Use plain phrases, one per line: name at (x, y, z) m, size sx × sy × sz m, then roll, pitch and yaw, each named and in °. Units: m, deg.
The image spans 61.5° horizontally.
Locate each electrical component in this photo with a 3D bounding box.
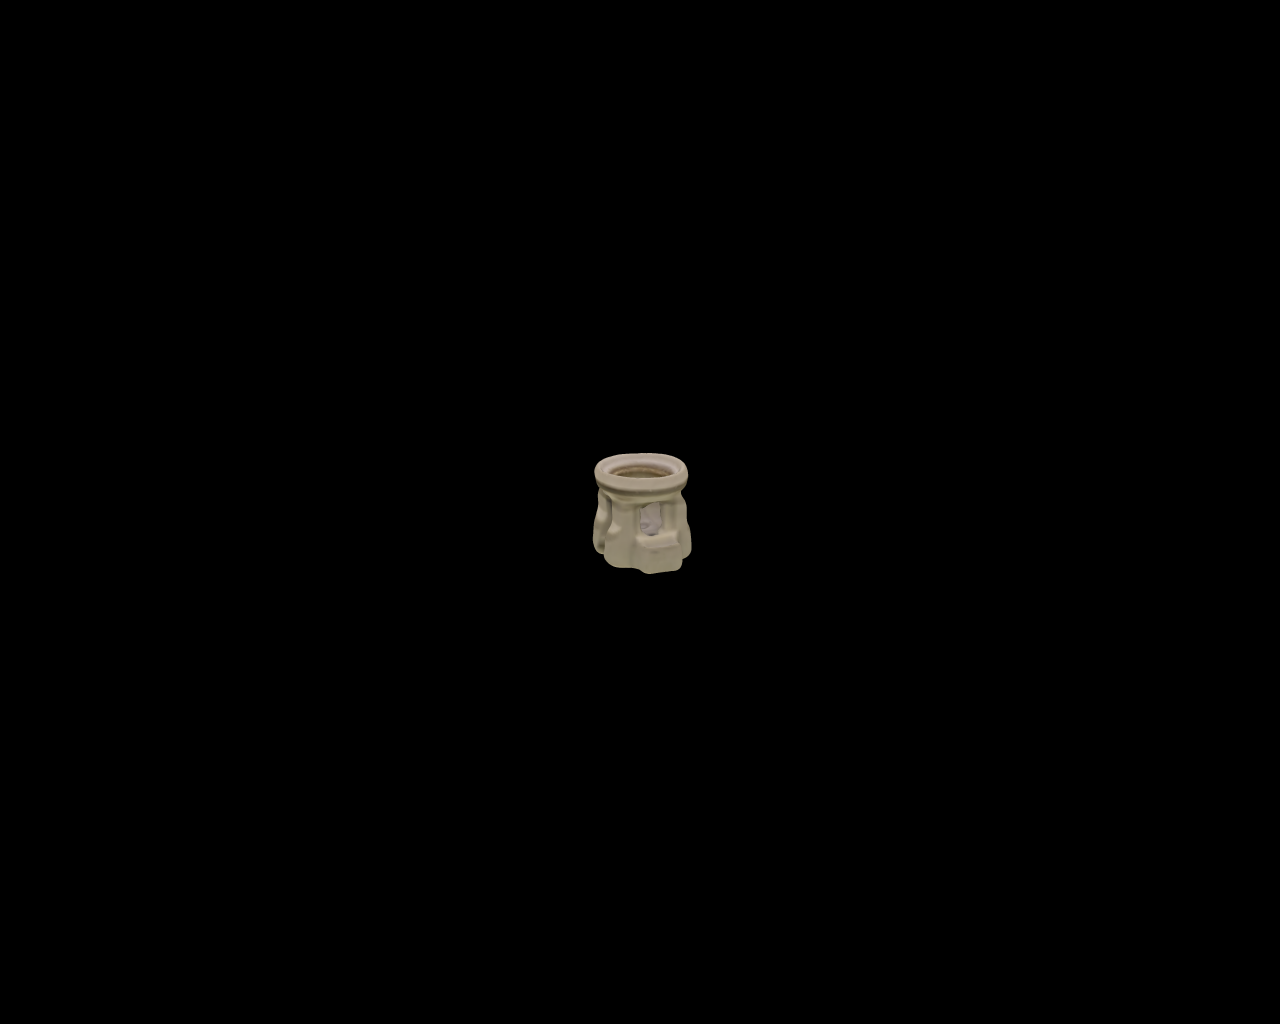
electrical component at (0.001, -0.003, 0.650) m, size 0.058 × 0.056 × 0.078 m, roll -7°, pitch 22°, yaw -18°
